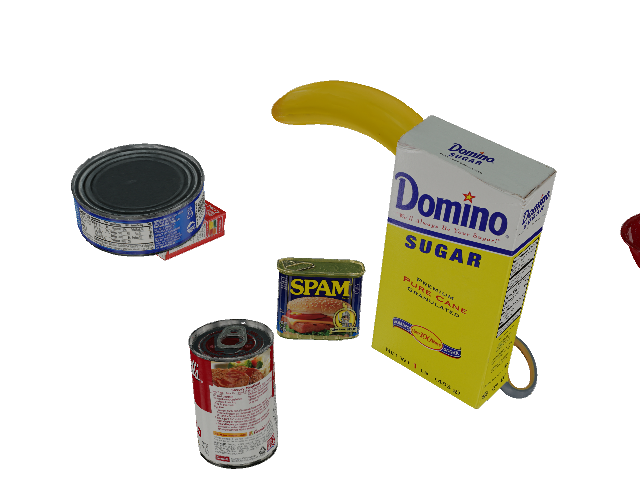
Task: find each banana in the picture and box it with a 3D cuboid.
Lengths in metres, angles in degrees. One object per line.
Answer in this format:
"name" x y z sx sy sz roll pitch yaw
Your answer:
"banana" 0.034 -0.093 0.874 0.198 0.070 0.037 34 22 33

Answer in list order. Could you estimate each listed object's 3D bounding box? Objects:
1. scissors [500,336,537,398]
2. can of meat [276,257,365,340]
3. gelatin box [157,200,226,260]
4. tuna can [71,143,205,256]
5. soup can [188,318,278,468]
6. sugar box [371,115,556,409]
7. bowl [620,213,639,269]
"scissors" 0.140 0.077 1.047 0.096 0.202 0.016 -21 -37 -10
"can of meat" -0.002 0.068 1.242 0.102 0.084 0.057 2 15 -3
"gelatin box" -0.145 -0.023 1.000 0.089 0.030 0.073 31 39 34
"tuna can" -0.118 -0.027 0.700 0.086 0.034 0.086 0 37 0
"soup can" -0.069 0.123 0.862 0.068 0.102 0.068 -2 23 1
"sugar box" 0.087 0.017 0.688 0.093 0.176 0.048 28 46 28
"bowl" 0.403 0.017 1.143 0.162 0.055 0.162 -3 23 1
